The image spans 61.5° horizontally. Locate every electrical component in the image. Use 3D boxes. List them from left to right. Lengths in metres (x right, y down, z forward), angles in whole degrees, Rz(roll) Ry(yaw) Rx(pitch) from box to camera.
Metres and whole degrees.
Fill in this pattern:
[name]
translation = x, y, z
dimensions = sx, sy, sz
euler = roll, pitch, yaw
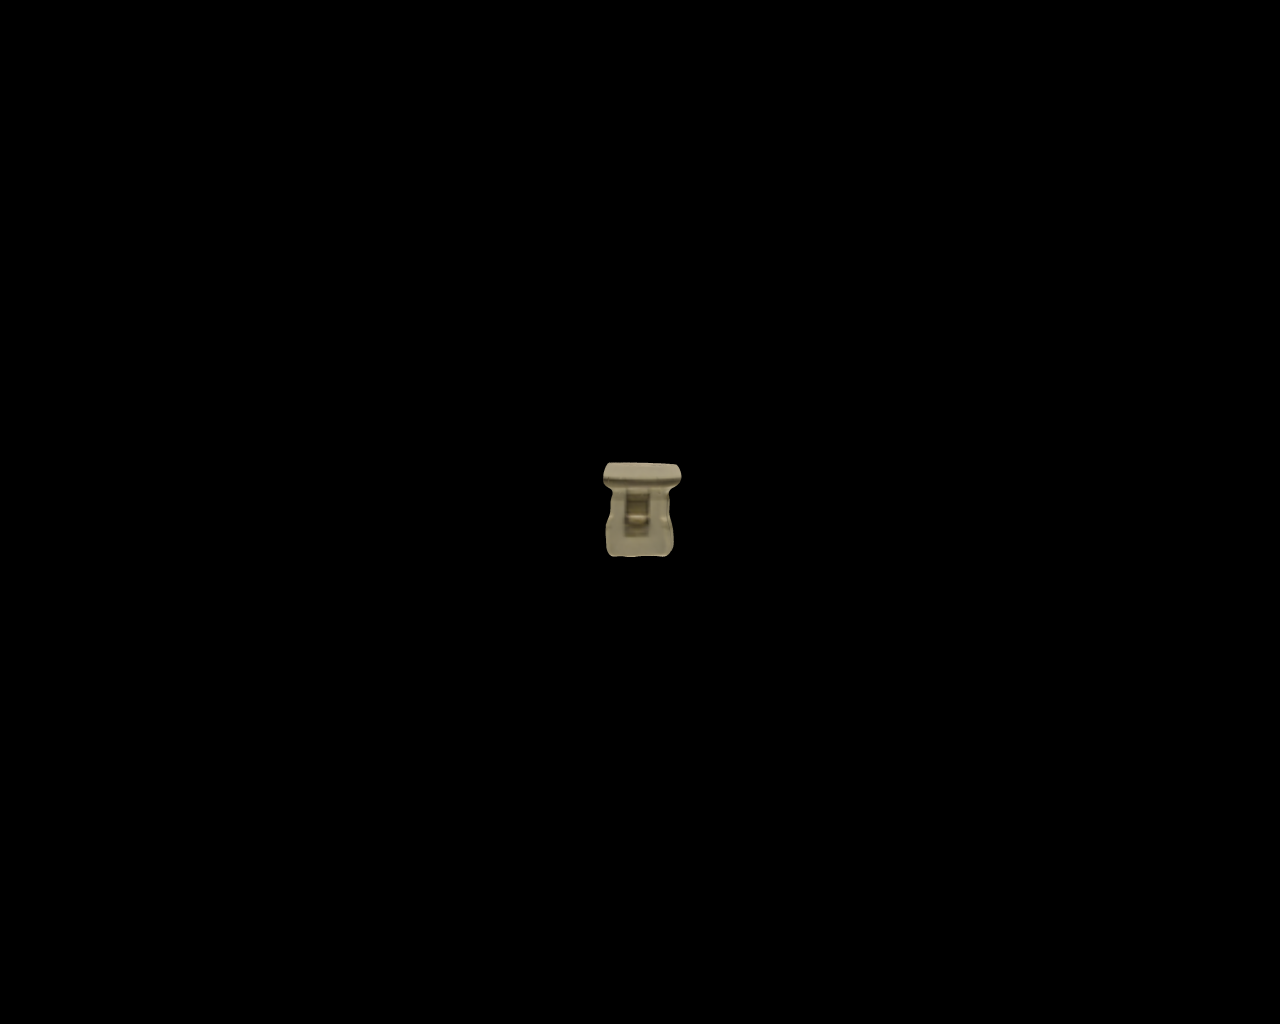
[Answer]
[electrical component]
translation = 0.001, -0.003, 0.650
dimensions = 0.048, 0.055, 0.066
euler = 0, 2, 4
